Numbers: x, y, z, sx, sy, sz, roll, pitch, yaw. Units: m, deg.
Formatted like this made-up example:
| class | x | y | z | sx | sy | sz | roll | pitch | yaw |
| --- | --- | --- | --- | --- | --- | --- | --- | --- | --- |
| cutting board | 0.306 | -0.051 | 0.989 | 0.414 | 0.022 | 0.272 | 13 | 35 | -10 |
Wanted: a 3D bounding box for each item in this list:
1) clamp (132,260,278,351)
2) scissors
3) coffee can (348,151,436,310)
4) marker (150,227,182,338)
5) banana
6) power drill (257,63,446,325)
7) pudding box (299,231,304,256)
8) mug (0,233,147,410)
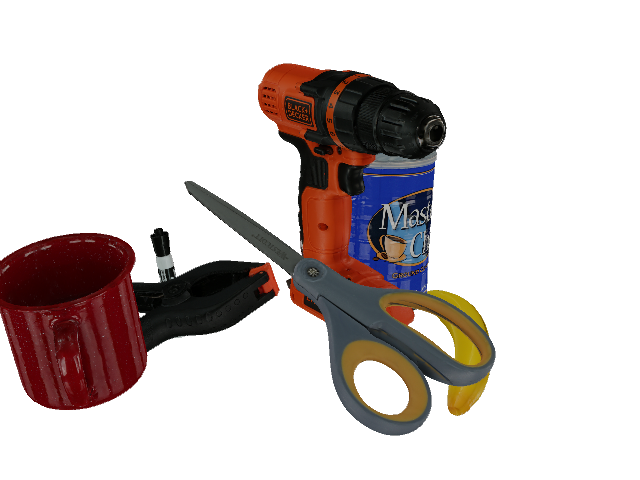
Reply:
| class | x | y | z | sx | sy | sz | roll | pitch | yaw |
| --- | --- | --- | --- | --- | --- | --- | --- | --- | --- |
| clamp | -0.120 | 0.061 | 0.867 | 0.171 | 0.039 | 0.120 | -14 | 38 | 12 |
| scissors | -0.006 | 0.036 | 0.571 | 0.202 | 0.096 | 0.016 | 24 | -39 | 11 |
| coffee can | 0.050 | -0.015 | 0.972 | 0.103 | 0.140 | 0.103 | 2 | 17 | -1 |
| marker | -0.160 | 0.045 | 1.129 | 0.020 | 0.121 | 0.020 | -8 | 18 | 2 |
| banana | 0.144 | 0.108 | 1.116 | 0.069 | 0.037 | 0.198 | -25 | 33 | 5 |
| power drill | 0.025 | -0.028 | 0.761 | 0.057 | 0.188 | 0.185 | -16 | 24 | -30 |
| pudding box | 0.044 | 0.006 | 1.335 | 0.113 | 0.039 | 0.090 | -18 | 29 | -26 |
| mug | -0.153 | 0.058 | 0.665 | 0.093 | 0.081 | 0.117 | -12 | 29 | -10 |
